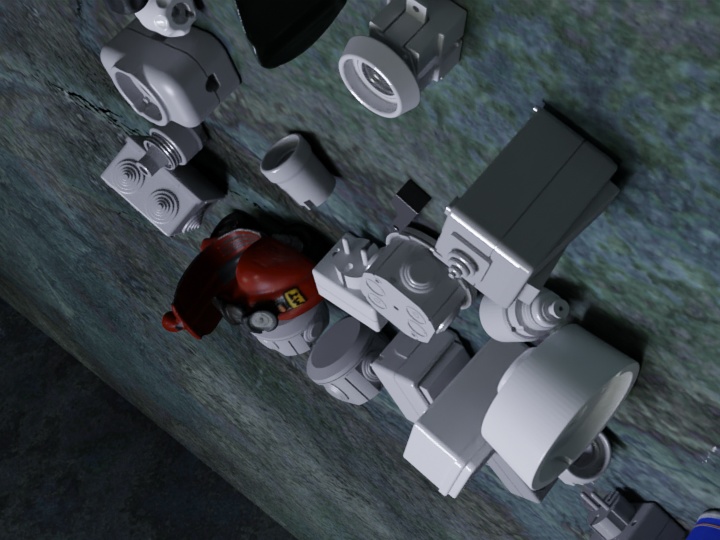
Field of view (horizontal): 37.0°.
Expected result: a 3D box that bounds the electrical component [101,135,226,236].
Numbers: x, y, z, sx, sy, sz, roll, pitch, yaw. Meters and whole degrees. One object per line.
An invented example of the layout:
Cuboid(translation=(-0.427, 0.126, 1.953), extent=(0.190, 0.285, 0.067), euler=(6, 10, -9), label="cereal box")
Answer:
Cuboid(translation=(-0.181, -0.077, 0.992), extent=(0.100, 0.048, 0.100), euler=(41, -170, 2), label="electrical component")

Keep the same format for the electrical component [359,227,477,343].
Cuboid(translation=(0.042, 0.011, 0.796), extent=(0.080, 0.051, 0.080), euler=(37, 160, 15), label="electrical component")

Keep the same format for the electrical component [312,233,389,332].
Cuboid(translation=(0.000, 0.000, 0.863), extent=(0.066, 0.047, 0.076), euler=(32, 158, 24), label="electrical component")

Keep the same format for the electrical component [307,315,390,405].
Cuboid(translation=(-0.007, 0.083, 1.008), extent=(0.051, 0.080, 0.080), euler=(45, 162, -25), label="electrical component")

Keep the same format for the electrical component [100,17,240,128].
Cuboid(translation=(-0.146, -0.148, 0.804), extent=(0.095, 0.059, 0.053), euler=(28, 157, 35), label="electrical component")

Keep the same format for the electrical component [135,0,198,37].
Cuboid(translation=(-0.143, -0.185, 0.757), extent=(0.061, 0.035, 0.035), euler=(26, 156, 43), label="electrical component")

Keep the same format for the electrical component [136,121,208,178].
Cuboid(translation=(-0.166, -0.107, 0.931), extent=(0.043, 0.062, 0.043), euler=(36, 160, 15), label="electrical component")

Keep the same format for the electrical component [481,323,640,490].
Cuboid(translation=(0.127, 0.085, 0.713), extent=(0.060, 0.108, 0.108), euler=(40, 162, 25), label="electrical component")

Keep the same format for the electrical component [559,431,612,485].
Cuboid(translation=(0.168, 0.142, 0.847), extent=(0.066, 0.048, 0.055), euler=(43, 169, -3), label="electrical component")

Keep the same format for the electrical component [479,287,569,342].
Cuboid(translation=(0.111, 0.027, 0.712), extent=(0.040, 0.040, 0.078), euler=(47, 160, -13), label="electrical component")

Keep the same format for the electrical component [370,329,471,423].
Cuboid(translation=(0.066, 0.097, 0.921), extent=(0.061, 0.061, 0.096), euler=(21, 152, 46), label="electrical component")

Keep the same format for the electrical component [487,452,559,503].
Cuboid(translation=(0.131, 0.159, 0.950), extent=(0.065, 0.047, 0.077), euler=(52, 158, -26), label="electrical component")

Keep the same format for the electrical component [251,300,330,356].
Cuboid(translation=(-0.071, 0.039, 1.039), extent=(0.080, 0.080, 0.051), euler=(31, 163, 29), label="electrical component")

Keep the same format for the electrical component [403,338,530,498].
Cuboid(translation=(0.091, 0.112, 0.834), extent=(0.056, 0.108, 0.108), euler=(40, 161, 13), label="electrical component")

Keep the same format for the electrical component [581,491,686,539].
Cuboid(translation=(0.216, 0.211, 0.897), extent=(0.077, 0.047, 0.066), euler=(43, 161, -3), label="electrical component")

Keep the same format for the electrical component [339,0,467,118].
Cuboid(translation=(0.022, -0.113, 0.559), extent=(0.048, 0.055, 0.066), euler=(37, 161, 14), label="electrical component")

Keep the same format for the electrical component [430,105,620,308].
Cuboid(translation=(0.084, -0.025, 0.565), extent=(0.061, 0.096, 0.061), euler=(39, 161, 9), label="electrical component")

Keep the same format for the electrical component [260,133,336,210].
Cuboid(translation=(-0.045, -0.073, 0.806), extent=(0.046, 0.040, 0.040), euler=(46, 162, -31), label="electrical component")
